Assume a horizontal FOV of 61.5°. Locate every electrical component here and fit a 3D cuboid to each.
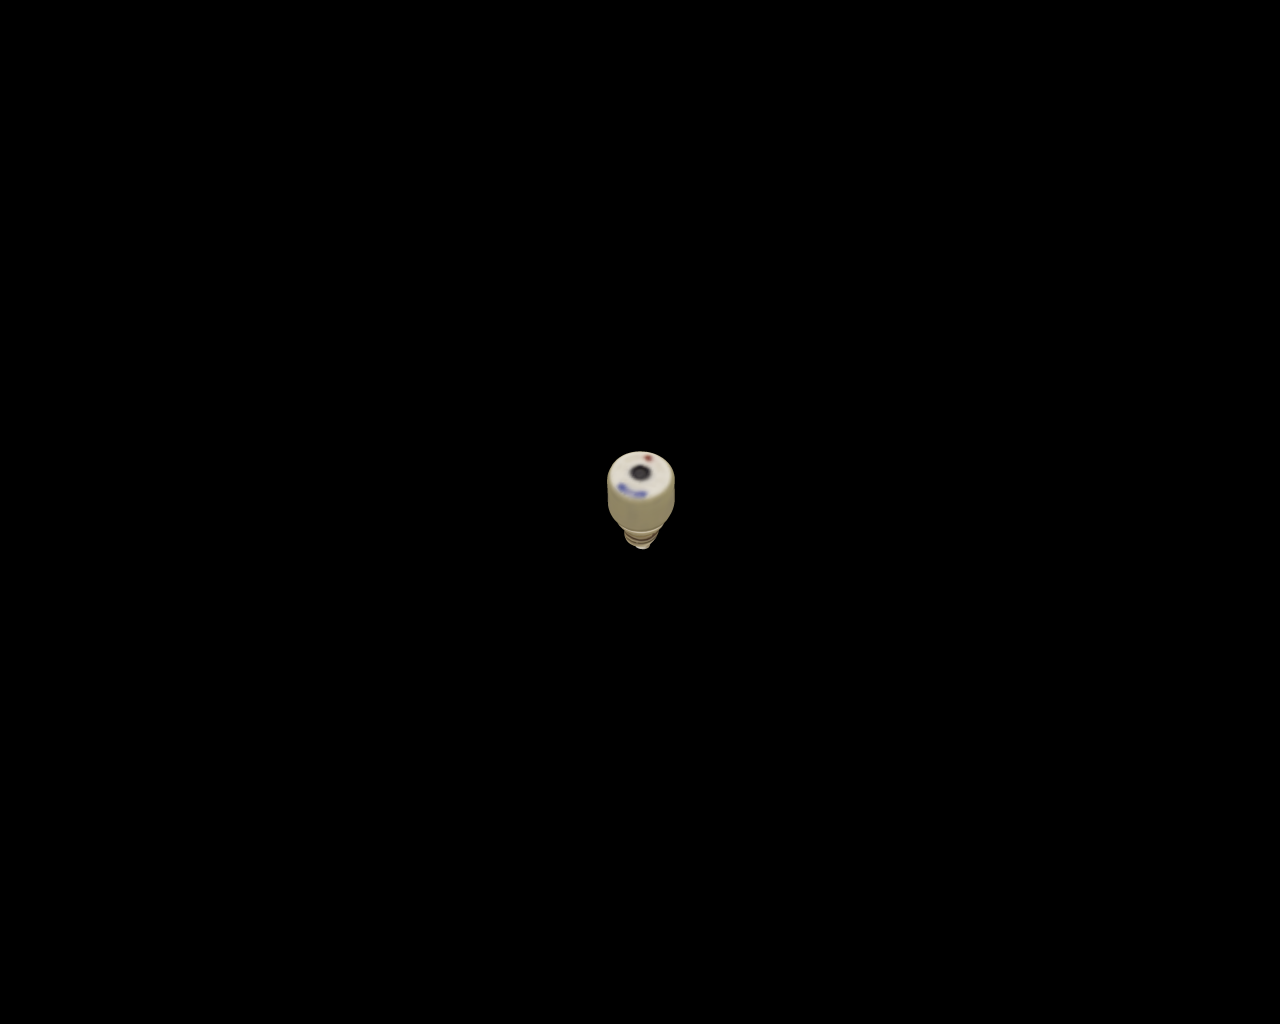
[{"bbox_3d":[0.001,-0.003,0.650,0.040,0.040,0.078,0,-37,0],"label":"electrical component"}]
